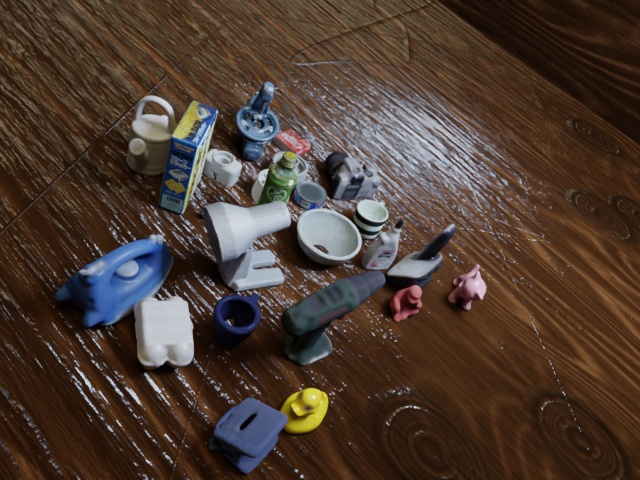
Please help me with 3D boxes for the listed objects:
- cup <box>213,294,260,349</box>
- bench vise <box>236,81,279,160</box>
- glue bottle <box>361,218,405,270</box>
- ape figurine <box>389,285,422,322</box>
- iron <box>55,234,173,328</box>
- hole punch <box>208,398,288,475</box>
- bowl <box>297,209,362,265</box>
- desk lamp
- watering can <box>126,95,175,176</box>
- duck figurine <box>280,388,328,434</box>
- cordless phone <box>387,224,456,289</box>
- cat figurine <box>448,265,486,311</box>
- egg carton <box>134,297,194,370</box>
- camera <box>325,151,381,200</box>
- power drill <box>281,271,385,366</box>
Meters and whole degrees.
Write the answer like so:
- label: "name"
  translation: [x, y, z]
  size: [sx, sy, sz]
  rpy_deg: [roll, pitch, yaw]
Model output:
- label: "cup"
  translation: [-0.167, 0.164, 1.144]
  size: [0.091, 0.095, 0.118]
  rpy_deg: [35, 43, 9]
- label: "bench vise"
  translation: [-0.177, -0.357, 1.563]
  size: [0.122, 0.219, 0.207]
  rpy_deg: [-5, 50, -30]
- label: "glue bottle"
  translation: [0.166, 0.008, 1.406]
  size: [0.078, 0.173, 0.037]
  rpy_deg: [-1, 49, -27]
- label: "ape figurine"
  translation: [0.209, 0.142, 1.355]
  size: [0.078, 0.092, 0.076]
  rpy_deg: [16, 43, -11]
- label: "iron"
  translation: [-0.374, 0.052, 1.116]
  size: [0.118, 0.141, 0.259]
  rpy_deg: [38, 43, 13]
- label: "hole punch"
  translation: [-0.126, 0.333, 0.999]
  size: [0.101, 0.091, 0.109]
  rpy_deg: [37, 43, 12]
- label: "bowl"
  translation: [0.013, 0.005, 1.406]
  size: [0.168, 0.074, 0.167]
  rpy_deg: [14, 43, -13]
- label: "desk lamp"
  translation: [-0.157, 0.005, 1.218]
  size: [0.204, 0.213, 0.117]
  rpy_deg: [-7, 52, -32]
- label: "watering can"
  translation: [-0.400, -0.251, 1.366]
  size: [0.101, 0.194, 0.172]
  rpy_deg: [7, 46, -20]
- label: "duck figurine"
  translation: [-0.023, 0.310, 1.078]
  size: [0.105, 0.086, 0.077]
  rpy_deg: [-19, 59, -39]
- label: "cordless phone"
  translation: [0.256, 0.039, 1.412]
  size: [0.094, 0.185, 0.148]
  rpy_deg: [39, 43, 14]
- label: "cat figurine"
  translation: [0.383, 0.115, 1.450]
  size: [0.067, 0.117, 0.128]
  rpy_deg: [27, 42, 1]
- label: "egg carton"
  translation: [-0.296, 0.175, 1.087]
  size: [0.107, 0.069, 0.150]
  rpy_deg: [1, 48, -26]
- label: "camera"
  translation: [0.085, -0.194, 1.621]
  size: [0.143, 0.100, 0.136]
  rpy_deg: [-6, 51, -31]
- label: "power drill"
  translation: [0.012, 0.158, 1.154]
  size: [0.230, 0.208, 0.075]
  rpy_deg: [-18, 58, -38]
